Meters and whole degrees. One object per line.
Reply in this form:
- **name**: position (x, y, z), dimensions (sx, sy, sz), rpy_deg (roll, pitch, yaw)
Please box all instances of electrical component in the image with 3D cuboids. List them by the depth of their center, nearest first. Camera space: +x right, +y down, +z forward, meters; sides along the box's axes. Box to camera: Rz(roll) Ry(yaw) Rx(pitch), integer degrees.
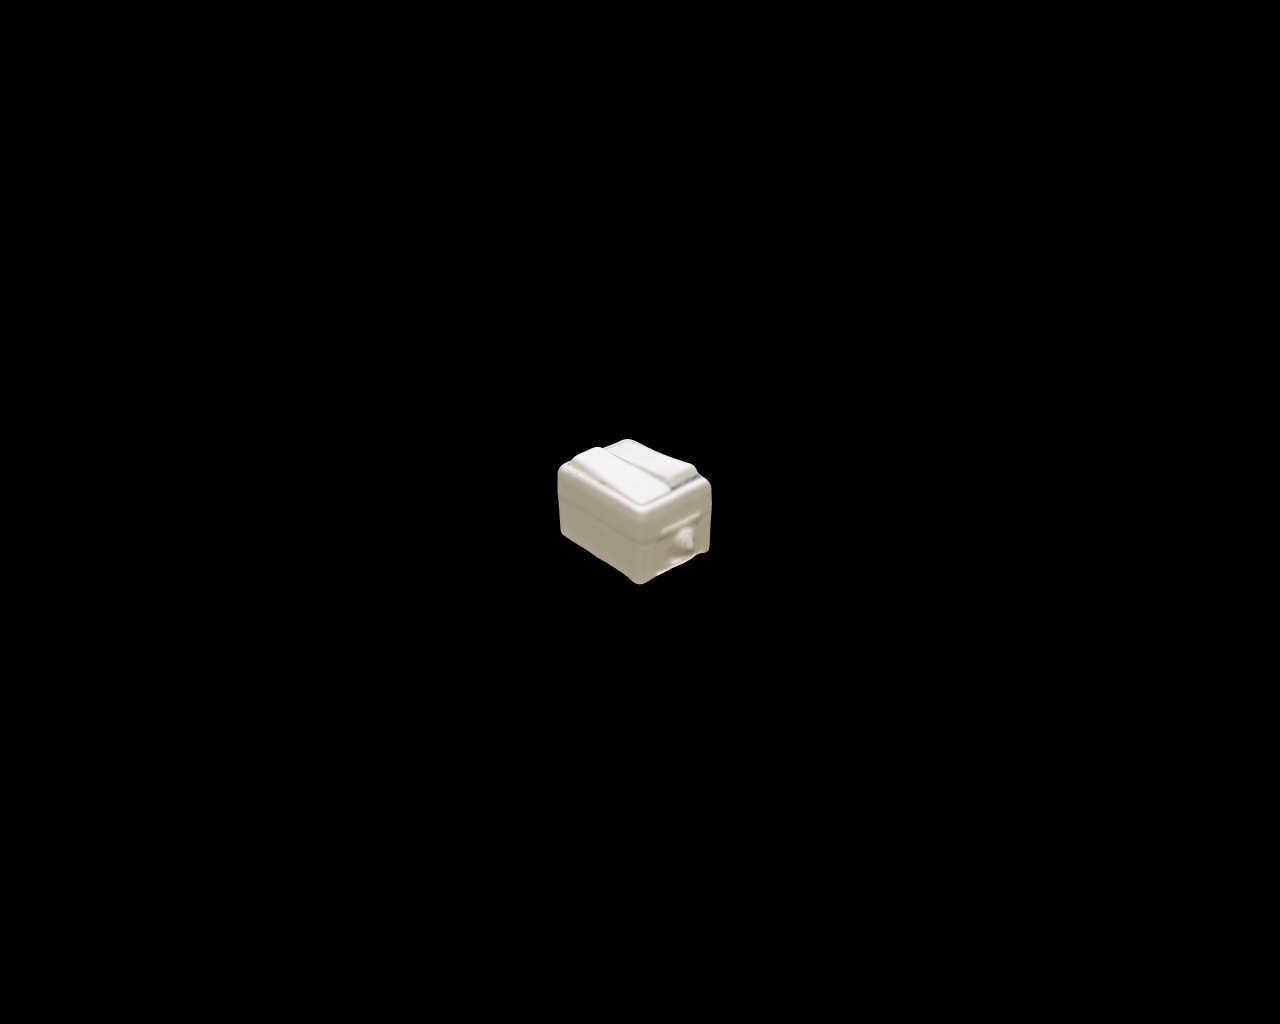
- **electrical component**: position (0.001, -0.003, 0.650), dimensions (0.062, 0.061, 0.096), rpy_deg (-24, 39, -34)
